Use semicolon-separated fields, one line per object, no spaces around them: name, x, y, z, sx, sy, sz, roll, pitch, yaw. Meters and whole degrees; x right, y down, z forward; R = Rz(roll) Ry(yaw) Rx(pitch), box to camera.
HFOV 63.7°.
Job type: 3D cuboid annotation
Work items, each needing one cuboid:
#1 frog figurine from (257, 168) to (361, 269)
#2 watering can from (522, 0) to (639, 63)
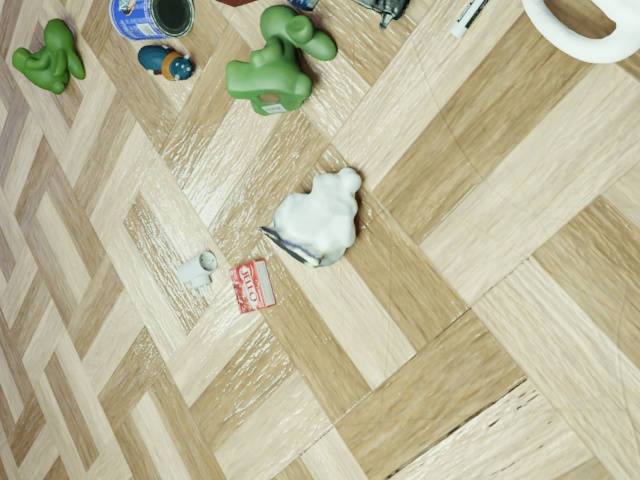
frog figurine;0.002;-0.041;0.808;0.139;0.161;0.120;26;-16;42
watering can;0.332;-0.256;0.485;0.103;0.355;0.220;11;-49;-37
